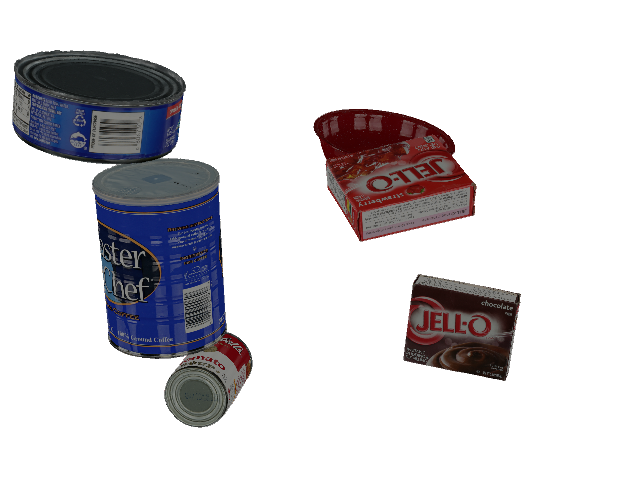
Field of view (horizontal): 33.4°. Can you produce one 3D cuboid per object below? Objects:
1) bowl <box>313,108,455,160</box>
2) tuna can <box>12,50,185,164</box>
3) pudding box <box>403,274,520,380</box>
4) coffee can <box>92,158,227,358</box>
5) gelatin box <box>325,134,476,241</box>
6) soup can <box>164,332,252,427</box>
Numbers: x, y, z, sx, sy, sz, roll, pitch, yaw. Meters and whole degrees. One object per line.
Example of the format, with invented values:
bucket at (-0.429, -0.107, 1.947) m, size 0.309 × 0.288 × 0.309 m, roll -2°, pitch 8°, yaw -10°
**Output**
bowl at (0.068, -0.096, 1.212) m, size 0.162 × 0.055 × 0.162 m, roll 7°, pitch 27°, yaw -4°
tuna can at (-0.113, -0.069, 0.546) m, size 0.086 × 0.034 × 0.086 m, roll 9°, pitch 24°, yaw -4°
pudding box at (0.148, 0.091, 1.125) m, size 0.113 × 0.090 × 0.039 m, roll 9°, pitch 21°, yaw 12°
coffee can at (-0.132, 0.013, 0.890) m, size 0.103 × 0.140 × 0.103 m, roll -1°, pitch 22°, yaw 0°
gelatin box at (0.056, -0.039, 0.762) m, size 0.089 × 0.030 × 0.073 m, roll -14°, pitch 37°, yaw -11°
soup can at (-0.116, 0.144, 1.111) m, size 0.068 × 0.068 × 0.102 m, roll 0°, pitch 15°, yaw 11°
